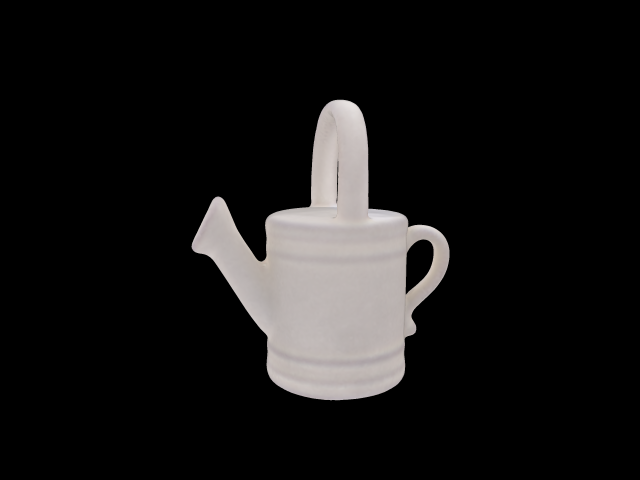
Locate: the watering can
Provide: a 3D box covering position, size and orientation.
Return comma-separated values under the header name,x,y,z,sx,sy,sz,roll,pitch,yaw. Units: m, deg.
name,x,y,z,sx,sy,sz,roll,pitch,yaw
watering can,0.004,0.002,0.398,0.173,0.194,0.100,-6,11,-32
